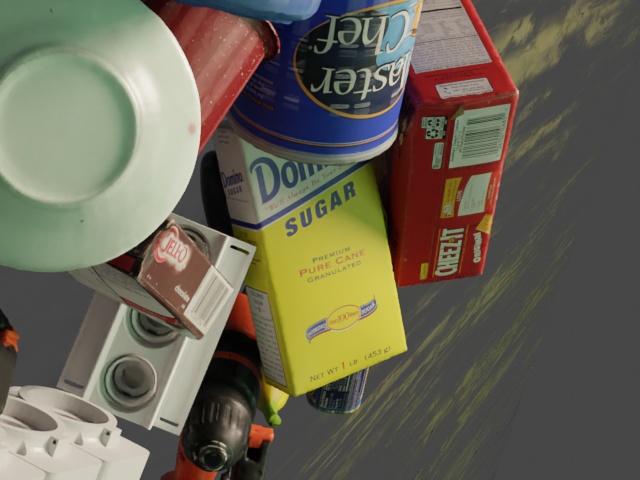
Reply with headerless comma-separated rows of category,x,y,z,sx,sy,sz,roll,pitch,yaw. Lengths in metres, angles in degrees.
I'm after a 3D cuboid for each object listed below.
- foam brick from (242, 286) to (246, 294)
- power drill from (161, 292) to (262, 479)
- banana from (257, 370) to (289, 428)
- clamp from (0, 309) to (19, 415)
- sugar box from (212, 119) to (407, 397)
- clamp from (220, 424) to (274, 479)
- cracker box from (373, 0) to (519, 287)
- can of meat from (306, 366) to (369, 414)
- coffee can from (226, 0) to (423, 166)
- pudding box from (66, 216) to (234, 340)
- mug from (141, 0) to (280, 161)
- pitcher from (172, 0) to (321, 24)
foam brick,-0.030,0.074,0.848,0.053,0.078,0.051,-64,159,-14
power drill,-0.081,0.151,0.743,0.184,0.057,0.188,-87,-167,-65
banana,-0.013,0.072,0.916,0.037,0.070,0.197,37,65,-32
clamp,-0.165,0.019,0.418,0.036,0.164,0.210,-21,173,-4
sugar box,-0.004,0.001,0.682,0.093,0.048,0.176,-20,109,-27
clamp,-0.067,0.206,0.888,0.120,0.039,0.172,-103,-154,-56
cracker box,0.061,-0.101,0.742,0.164,0.072,0.214,91,-13,-47
can of meat,0.016,0.097,0.984,0.102,0.057,0.084,-93,-170,-50
coffee can,0.005,-0.127,0.587,0.102,0.103,0.140,-45,152,-48
pudding box,-0.104,0.007,0.556,0.039,0.090,0.113,-61,160,-15
mug,-0.078,-0.082,0.534,0.081,0.093,0.117,-58,164,-12
pitcher,-0.030,-0.216,0.416,0.149,0.145,0.243,-16,122,-65
